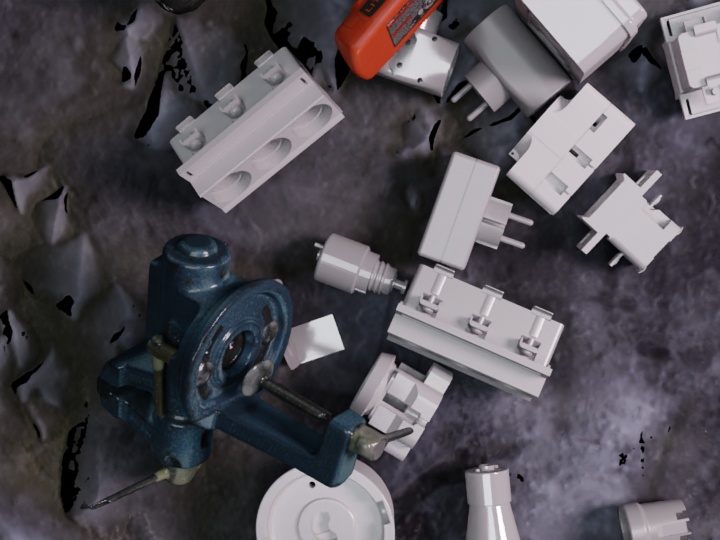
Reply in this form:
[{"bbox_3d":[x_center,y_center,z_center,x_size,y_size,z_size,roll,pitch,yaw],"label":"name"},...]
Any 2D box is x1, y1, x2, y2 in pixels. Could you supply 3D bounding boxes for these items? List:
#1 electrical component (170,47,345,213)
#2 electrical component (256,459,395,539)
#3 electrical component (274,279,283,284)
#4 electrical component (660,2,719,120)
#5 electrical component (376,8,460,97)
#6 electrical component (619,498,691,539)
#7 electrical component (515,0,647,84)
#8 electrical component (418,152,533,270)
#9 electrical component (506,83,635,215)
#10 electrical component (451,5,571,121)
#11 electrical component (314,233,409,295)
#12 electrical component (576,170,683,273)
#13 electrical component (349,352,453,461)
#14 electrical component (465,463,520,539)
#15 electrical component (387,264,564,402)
[{"bbox_3d":[-0.083,-0.111,0.839,0.121,0.079,0.063,-38,67,8],"label":"electrical component"},{"bbox_3d":[-0.024,0.198,0.854,0.108,0.060,0.108,0,94,7],"label":"electrical component"},{"bbox_3d":[-0.097,0.027,0.863,0.065,0.044,0.044,4,94,12],"label":"electrical component"},{"bbox_3d":[0.293,-0.165,0.790,0.121,0.063,0.078,-14,92,8],"label":"electrical component"},{"bbox_3d":[0.040,-0.183,0.830,0.077,0.043,0.079,20,96,5],"label":"electrical component"},{"bbox_3d":[0.229,0.198,0.834,0.046,0.040,0.040,-10,92,1],"label":"electrical component"},{"bbox_3d":[0.159,-0.185,0.781,0.057,0.113,0.078,-41,88,11],"label":"electrical component"},{"bbox_3d":[0.095,-0.039,0.831,0.076,0.047,0.083,20,96,5],"label":"electrical component"},{"bbox_3d":[0.155,-0.094,0.818,0.056,0.050,0.089,42,98,3],"label":"electrical component"},{"bbox_3d":[0.107,-0.148,0.824,0.079,0.043,0.077,-40,88,8],"label":"electrical component"},{"bbox_3d":[0.000,0.000,0.849,0.078,0.040,0.040,21,96,5],"label":"electrical component"},{"bbox_3d":[0.206,-0.036,0.821,0.064,0.042,0.081,42,98,-1],"label":"electrical component"},{"bbox_3d":[0.029,0.101,0.843,0.057,0.058,0.078,30,98,2],"label":"electrical component"},{"bbox_3d":[0.102,0.186,0.848,0.044,0.044,0.065,-5,88,7],"label":"electrical component"},{"bbox_3d":[0.089,0.046,0.825,0.121,0.078,0.063,23,80,5],"label":"electrical component"}]
